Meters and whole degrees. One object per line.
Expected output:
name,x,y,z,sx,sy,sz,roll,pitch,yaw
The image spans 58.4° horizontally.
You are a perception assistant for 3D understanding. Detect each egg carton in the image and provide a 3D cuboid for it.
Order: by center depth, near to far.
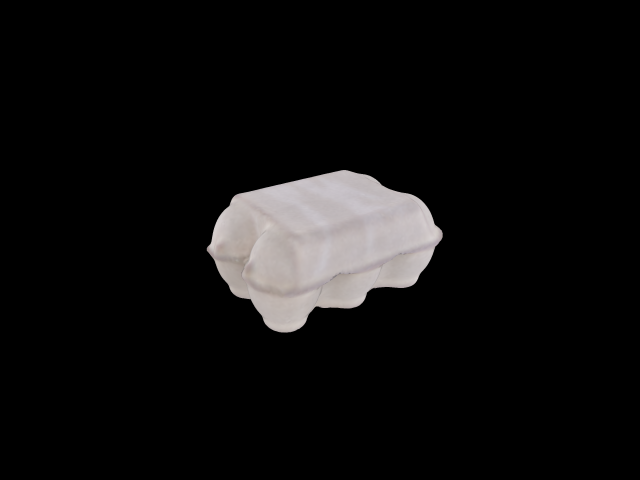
egg carton,0.004,0.001,0.400,0.151,0.069,0.107,-18,31,-31
